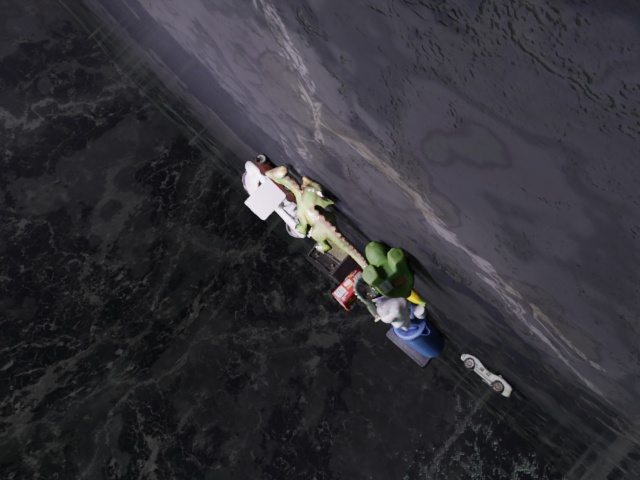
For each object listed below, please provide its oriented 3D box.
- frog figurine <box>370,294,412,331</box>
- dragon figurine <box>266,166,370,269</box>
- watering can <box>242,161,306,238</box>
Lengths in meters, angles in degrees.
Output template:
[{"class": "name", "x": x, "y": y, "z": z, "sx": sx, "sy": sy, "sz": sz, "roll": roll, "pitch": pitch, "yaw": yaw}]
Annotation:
[{"class": "frog figurine", "x": 0.269, "y": 0.248, "z": 1.782, "sx": 0.139, "sy": 0.159, "sz": 0.121, "roll": -31, "pitch": 4, "yaw": -37}, {"class": "dragon figurine", "x": 0.004, "y": -0.074, "z": 1.466, "sx": 0.414, "sy": 0.123, "sz": 0.238, "roll": 39, "pitch": -15, "yaw": 19}, {"class": "watering can", "x": -0.185, "y": -0.157, "z": 1.955, "sx": 0.104, "sy": 0.343, "sz": 0.226, "roll": -38, "pitch": 23, "yaw": -10}]
